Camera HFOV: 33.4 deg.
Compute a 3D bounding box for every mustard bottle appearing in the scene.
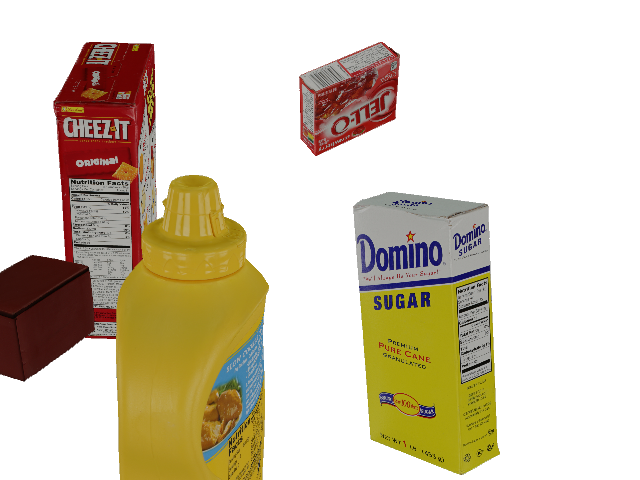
[{"bbox_3d":[-0.052,0.065,0.445,0.058,0.192,0.096,9,24,14],"label":"mustard bottle"}]

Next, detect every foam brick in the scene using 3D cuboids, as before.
[{"bbox_3d":[-0.201,0.051,0.734,0.053,0.051,0.078,11,28,26],"label":"foam brick"}]

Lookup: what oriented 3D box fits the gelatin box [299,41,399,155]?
[{"bbox_3d":[0.026,-0.123,0.923,0.089,0.073,0.030,-26,54,-21],"label":"gelatin box"}]

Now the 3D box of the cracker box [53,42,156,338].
[{"bbox_3d":[-0.182,-0.046,0.926,0.072,0.214,0.164,1,27,-4],"label":"cracker box"}]

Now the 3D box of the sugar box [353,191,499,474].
[{"bbox_3d":[0.071,0.060,0.721,0.048,0.176,0.094,-18,18,-37],"label":"sugar box"}]
